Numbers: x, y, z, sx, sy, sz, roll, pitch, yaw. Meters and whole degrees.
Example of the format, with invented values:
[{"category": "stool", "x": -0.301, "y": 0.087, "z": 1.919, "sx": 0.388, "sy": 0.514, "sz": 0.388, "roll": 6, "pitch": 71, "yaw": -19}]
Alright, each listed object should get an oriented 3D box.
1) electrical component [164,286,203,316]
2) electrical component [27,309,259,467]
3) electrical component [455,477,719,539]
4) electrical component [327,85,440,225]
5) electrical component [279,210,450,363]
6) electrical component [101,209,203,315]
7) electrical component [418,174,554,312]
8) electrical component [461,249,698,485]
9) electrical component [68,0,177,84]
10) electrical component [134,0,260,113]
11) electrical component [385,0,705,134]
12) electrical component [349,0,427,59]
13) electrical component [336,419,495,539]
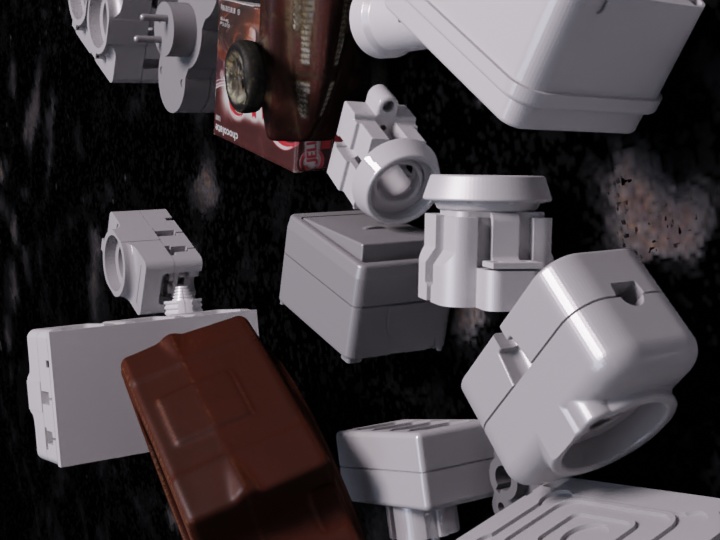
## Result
[{"category": "electrical component", "x": -0.134, "y": 0.053, "z": 0.829, "sx": 0.043, "sy": 0.043, "sz": 0.081, "roll": -5, "pitch": 90, "yaw": 59}, {"category": "electrical component", "x": -0.149, "y": 0.079, "z": 0.754, "sx": 0.062, "sy": 0.150, "sz": 0.089, "roll": -5, "pitch": 91, "yaw": 58}, {"category": "electrical component", "x": 0.096, "y": 0.127, "z": 0.419, "sx": 0.113, "sy": 0.078, "sz": 0.057, "roll": -8, "pitch": 104, "yaw": 59}, {"category": "electrical component", "x": 0.013, "y": -0.056, "z": 0.568, "sx": 0.055, "sy": 0.048, "sz": 0.066, "roll": -121, "pitch": 39, "yaw": -48}, {"category": "electrical component", "x": 0.000, "y": 0.000, "z": 0.580, "sx": 0.096, "sy": 0.062, "sz": 0.061, "roll": 36, "pitch": 125, "yaw": 51}, {"category": "electrical component", "x": -0.173, "y": -0.008, "z": 0.872, "sx": 0.089, "sy": 0.056, "sz": 0.050, "roll": 47, "pitch": 133, "yaw": 46}, {"category": "electrical component", "x": 0.057, "y": -0.014, "z": 0.486, "sx": 0.078, "sy": 0.058, "sz": 0.057, "roll": -159, "pitch": 69, "yaw": -75}, {"category": "electrical component", "x": 0.091, "y": 0.045, "z": 0.444, "sx": 0.059, "sy": 0.054, "sz": 0.095, "roll": 63, "pitch": 143, "yaw": 32}, {"category": "electrical component", "x": -0.178, "y": -0.251, "z": 0.840, "sx": 0.105, "sy": 0.060, "sz": 0.186, "roll": 51, "pitch": 135, "yaw": 43}, {"category": "electrical component", "x": -0.118, "y": -0.165, "z": 0.740, "sx": 0.052, "sy": 0.074, "sz": 0.138, "roll": 65, "pitch": 144, "yaw": 30}, {"category": "electrical component", "x": 0.069, "y": -0.107, "z": 0.434, "sx": 0.113, "sy": 0.078, "sz": 0.057, "roll": 54, "pitch": 135, "yaw": 41}, {"category": "electrical component", "x": 0.024, "y": -0.128, "z": 0.545, "sx": 0.046, "sy": 0.040, "sz": 0.040, "roll": 10, "pitch": 103, "yaw": 53}, {"category": "electrical component", "x": 0.031, "y": 0.119, "z": 0.560, "sx": 0.083, "sy": 0.047, "sz": 0.075, "roll": -13, "pitch": 83, "yaw": 59}]
